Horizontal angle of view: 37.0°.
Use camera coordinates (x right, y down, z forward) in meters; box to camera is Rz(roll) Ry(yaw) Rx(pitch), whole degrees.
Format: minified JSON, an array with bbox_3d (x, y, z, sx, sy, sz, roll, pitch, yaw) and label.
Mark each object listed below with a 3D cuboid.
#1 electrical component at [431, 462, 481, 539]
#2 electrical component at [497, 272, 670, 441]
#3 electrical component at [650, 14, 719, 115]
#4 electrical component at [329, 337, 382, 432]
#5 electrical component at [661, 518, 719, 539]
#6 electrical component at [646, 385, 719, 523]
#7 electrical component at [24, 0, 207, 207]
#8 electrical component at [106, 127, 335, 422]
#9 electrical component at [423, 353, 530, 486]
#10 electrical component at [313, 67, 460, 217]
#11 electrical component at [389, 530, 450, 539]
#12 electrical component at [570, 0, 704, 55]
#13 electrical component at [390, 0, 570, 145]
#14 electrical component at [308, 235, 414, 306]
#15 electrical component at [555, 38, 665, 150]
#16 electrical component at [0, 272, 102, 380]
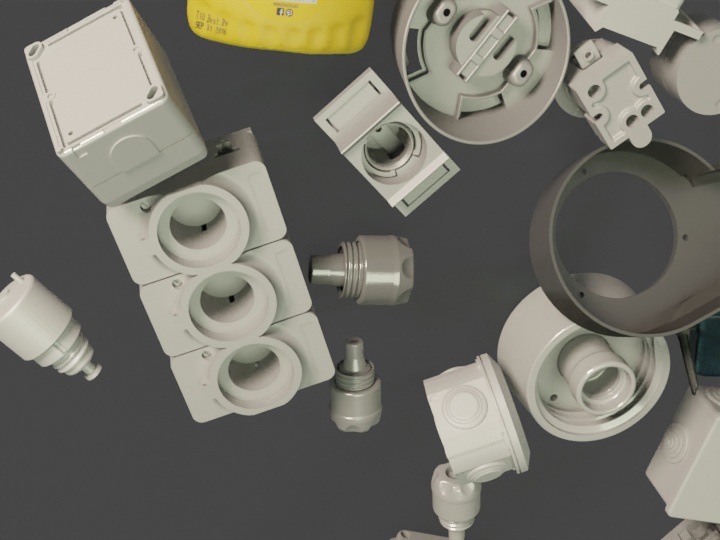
[{"bbox_3d":[0.068,0.167,0.762,0.035,0.035,0.061,-8,120,-8],"label":"electrical component"},{"bbox_3d":[0.152,0.063,0.712,0.108,0.060,0.108,-5,118,-10],"label":"electrical component"},{"bbox_3d":[0.248,-0.106,0.639,0.138,0.073,0.052,12,113,-18],"label":"electrical component"},{"bbox_3d":[-0.003,0.073,0.697,0.035,0.035,0.061,-6,115,-10],"label":"electrical component"},{"bbox_3d":[0.256,0.265,0.839,0.150,0.061,0.089,-45,117,12],"label":"electrical component"},{"bbox_3d":[0.267,0.134,0.781,0.100,0.048,0.099,11,114,-18],"label":"electrical component"},{"bbox_3d":[-0.127,-0.089,0.561,0.062,0.096,0.061,-28,147,2],"label":"electrical component"},{"bbox_3d":[-0.080,0.007,0.630,0.089,0.061,0.150,-19,119,-3],"label":"electrical component"},{"bbox_3d":[0.077,0.099,0.704,0.051,0.080,0.080,-19,119,3],"label":"electrical component"},{"bbox_3d":[0.013,-0.075,0.608,0.042,0.063,0.081,-41,118,8],"label":"electrical component"},{"bbox_3d":[0.070,0.239,0.775,0.113,0.078,0.057,14,116,-19],"label":"electrical component"},{"bbox_3d":[0.158,-0.163,0.600,0.081,0.042,0.063,14,124,-23],"label":"electrical component"},{"bbox_3d":[0.065,-0.126,0.593,0.099,0.064,0.099,-5,117,-10],"label":"electrical component"},{"bbox_3d":[0.000,0.000,0.656,0.062,0.043,0.043,1,117,-11],"label":"electrical component"},{"bbox_3d":[0.141,-0.106,0.625,0.048,0.055,0.066,-35,119,6],"label":"electrical component"},{"bbox_3d":[-0.185,0.037,0.635,0.040,0.040,0.078,-39,119,8],"label":"electrical component"}]
